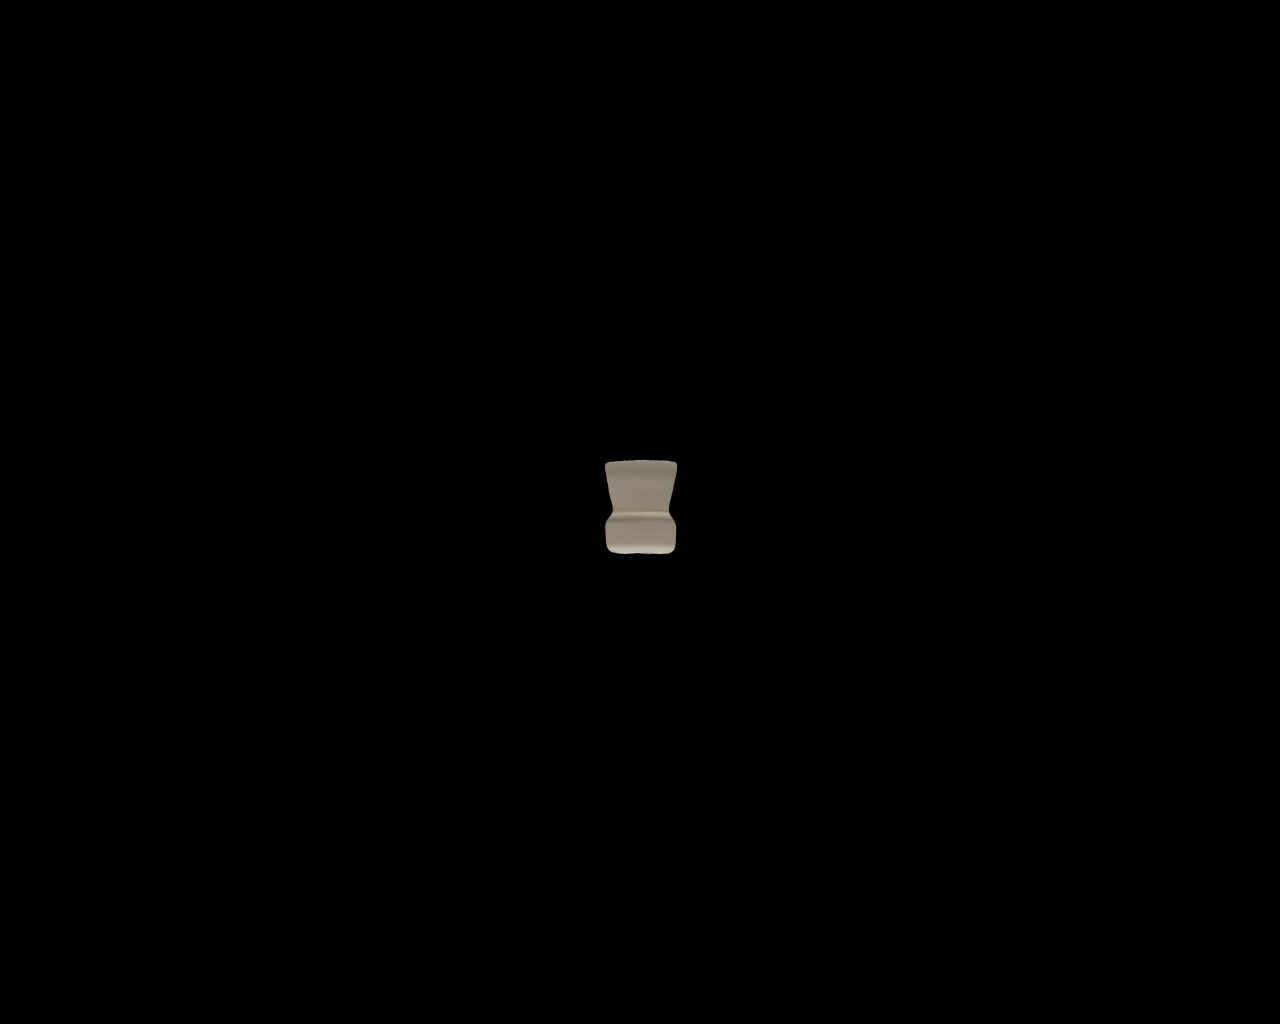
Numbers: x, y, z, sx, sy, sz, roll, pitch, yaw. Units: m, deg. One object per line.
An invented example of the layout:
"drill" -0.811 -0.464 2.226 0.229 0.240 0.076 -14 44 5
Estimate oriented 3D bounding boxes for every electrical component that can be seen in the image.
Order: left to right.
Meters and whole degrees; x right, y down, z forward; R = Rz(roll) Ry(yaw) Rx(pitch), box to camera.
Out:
"electrical component" 0.001 -0.003 0.650 0.045 0.055 0.045 0 -2 0
